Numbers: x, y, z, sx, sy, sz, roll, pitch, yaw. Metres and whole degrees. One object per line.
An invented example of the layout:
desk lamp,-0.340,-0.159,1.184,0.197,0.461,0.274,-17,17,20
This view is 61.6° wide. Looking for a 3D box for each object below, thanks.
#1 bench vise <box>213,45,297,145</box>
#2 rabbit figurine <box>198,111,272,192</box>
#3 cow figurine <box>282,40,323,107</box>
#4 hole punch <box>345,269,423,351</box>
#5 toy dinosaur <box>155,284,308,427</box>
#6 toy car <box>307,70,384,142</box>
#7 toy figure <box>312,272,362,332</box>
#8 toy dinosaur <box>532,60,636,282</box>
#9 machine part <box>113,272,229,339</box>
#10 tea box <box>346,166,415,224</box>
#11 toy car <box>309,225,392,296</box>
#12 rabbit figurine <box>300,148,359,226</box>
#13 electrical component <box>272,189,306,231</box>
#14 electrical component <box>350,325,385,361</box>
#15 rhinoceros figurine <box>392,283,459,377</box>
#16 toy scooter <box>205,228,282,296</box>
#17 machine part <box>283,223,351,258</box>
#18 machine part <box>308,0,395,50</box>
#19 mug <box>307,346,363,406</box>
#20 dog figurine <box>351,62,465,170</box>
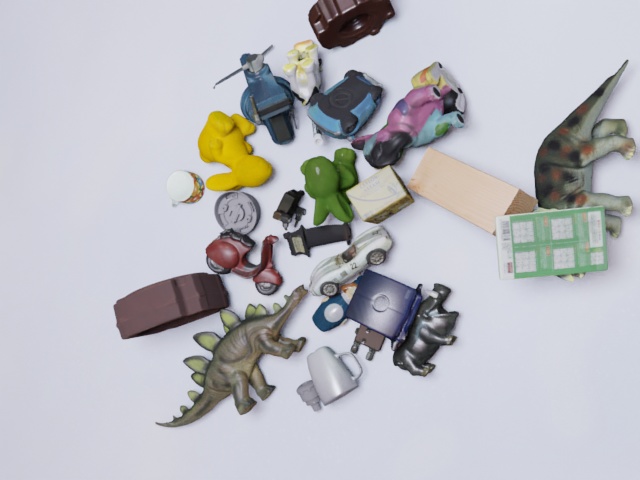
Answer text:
bench vise,-0.125,-0.319,1.117,0.129,0.223,0.241,-31,54,8
rabbit figurine,-0.184,-0.172,1.155,0.173,0.122,0.162,41,104,12
cow figurine,-0.027,-0.353,1.124,0.068,0.167,0.098,-9,129,13
hole punch,0.123,0.127,1.046,0.116,0.092,0.142,17,77,46
toy dinosaur,-0.187,0.269,1.159,0.199,0.105,0.471,40,98,19
toy car,0.054,-0.263,1.099,0.109,0.102,0.161,39,73,19
toy figure,0.054,0.129,1.117,0.154,0.058,0.064,-41,117,9
toy dinosaur,0.461,-0.122,0.987,0.192,0.131,0.404,3,83,15
machine part,-0.313,0.136,1.139,0.202,0.201,0.087,-20,81,14
tea box,0.121,-0.083,1.043,0.098,0.169,0.068,-32,81,11
toy car,0.058,0.046,1.100,0.202,0.074,0.056,-34,115,11
rabbit figurine,0.008,-0.108,1.074,0.121,0.170,0.159,-7,86,15
electrical component,-0.061,-0.063,1.133,0.045,0.102,0.078,33,107,9
electrical component,0.103,0.200,1.118,0.063,0.021,0.094,24,95,15
rhinoceros figurine,0.213,0.179,1.068,0.112,0.073,0.190,30,98,25
toy scooter,-0.154,0.029,1.151,0.184,0.075,0.135,27,118,5
machine part,-0.002,-0.003,1.131,0.139,0.084,0.039,-12,44,6
machine part,0.063,-0.447,1.071,0.179,0.179,0.056,-23,85,13
mug,0.027,0.268,1.107,0.109,0.080,0.107,-39,71,17
dog figurine,0.169,-0.231,1.070,0.219,0.191,0.108,-30,120,36
